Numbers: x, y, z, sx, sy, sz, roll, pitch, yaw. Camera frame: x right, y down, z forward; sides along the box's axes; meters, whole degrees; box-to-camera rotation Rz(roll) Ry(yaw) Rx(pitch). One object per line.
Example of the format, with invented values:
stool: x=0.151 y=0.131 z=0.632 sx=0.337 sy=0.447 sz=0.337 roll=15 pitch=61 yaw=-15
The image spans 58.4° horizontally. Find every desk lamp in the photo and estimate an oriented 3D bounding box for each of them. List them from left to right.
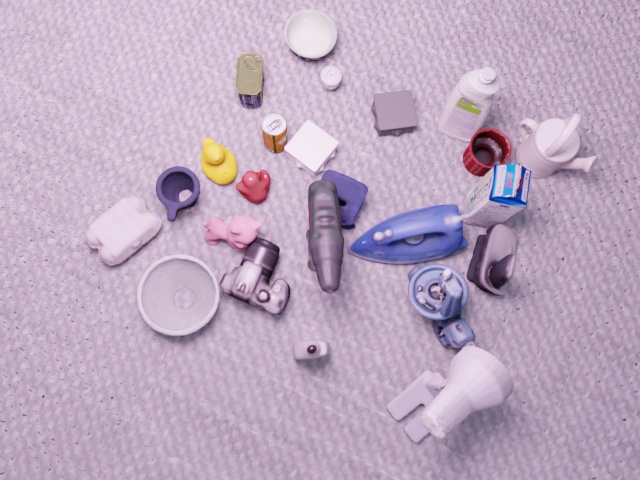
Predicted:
desk lamp: x=0.250 y=0.307 z=1.106 sx=0.203 sy=0.213 sz=0.118 roll=-39 pitch=82 yaw=-9

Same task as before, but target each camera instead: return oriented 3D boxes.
camera: x=-0.121 y=0.071 z=1.196 sx=0.143 sy=0.101 sz=0.137 roll=23 pitch=79 yaw=2

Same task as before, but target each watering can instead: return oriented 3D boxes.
watering can: x=0.511 y=-0.207 z=1.231 sx=0.173 sy=0.194 sz=0.101 roll=17 pitch=78 yaw=1

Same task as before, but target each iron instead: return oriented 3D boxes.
iron: x=0.188 y=-0.013 z=1.205 sx=0.258 sy=0.141 sz=0.118 roll=-12 pitch=79 yaw=-5

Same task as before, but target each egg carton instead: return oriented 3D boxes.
egg carton: x=-0.417 y=-0.022 z=1.218 sx=0.150 sy=0.069 sz=0.107 roll=-43 pitch=83 yaw=-9

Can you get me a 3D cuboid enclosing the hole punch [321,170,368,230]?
hole punch: x=0.042 y=-0.086 z=1.239 sx=0.108 sy=0.091 sz=0.101 roll=23 pitch=79 yaw=3

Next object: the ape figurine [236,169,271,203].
ape figurine: x=-0.145 y=-0.123 z=1.238 sx=0.078 sy=0.092 sz=0.076 roll=-9 pitch=79 yaw=-4

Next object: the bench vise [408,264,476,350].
bench vise: x=0.266 y=0.126 z=1.140 sx=0.207 sy=0.219 sz=0.121 roll=44 pitch=80 yaw=7

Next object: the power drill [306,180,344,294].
power drill: x=0.011 y=0.004 z=1.160 sx=0.075 sy=0.208 sz=0.230 roll=-4 pitch=79 yaw=-3

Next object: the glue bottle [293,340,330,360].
glue bottle: x=-0.016 y=0.217 z=1.134 sx=0.078 sy=0.173 sz=0.037 roll=-6 pitch=79 yaw=-3

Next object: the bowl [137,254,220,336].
bowl: x=-0.289 y=0.117 z=1.193 sx=0.167 sy=0.075 sz=0.167 roll=1 pitch=79 yaw=-2

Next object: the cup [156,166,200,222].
cup: x=-0.298 y=-0.088 z=1.223 sx=0.091 sy=0.095 sz=0.118 roll=9 pitch=78 yaw=0

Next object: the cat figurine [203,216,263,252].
cat figurine: x=-0.184 y=-0.020 z=1.203 sx=0.128 sy=0.118 sz=0.067 roll=12 pitch=78 yaw=0

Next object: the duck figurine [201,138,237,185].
duck figurine: x=-0.224 y=-0.176 z=1.248 sx=0.077 sy=0.086 sz=0.104 roll=-29 pitch=81 yaw=-7

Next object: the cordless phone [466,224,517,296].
cordless phone: x=0.380 y=0.034 z=1.181 sx=0.094 sy=0.185 sz=0.148 roll=14 pitch=78 yaw=1
